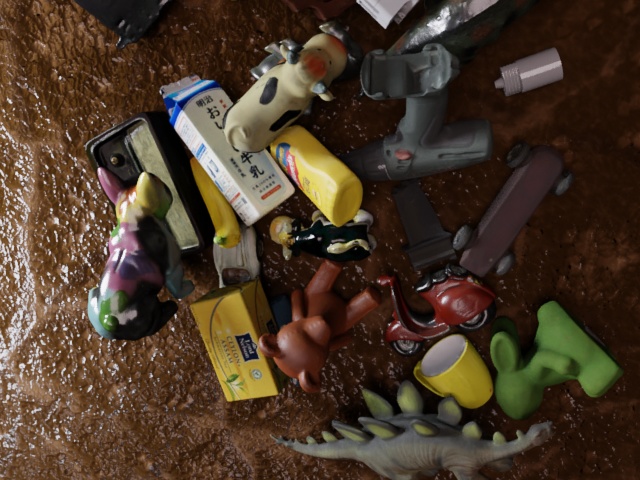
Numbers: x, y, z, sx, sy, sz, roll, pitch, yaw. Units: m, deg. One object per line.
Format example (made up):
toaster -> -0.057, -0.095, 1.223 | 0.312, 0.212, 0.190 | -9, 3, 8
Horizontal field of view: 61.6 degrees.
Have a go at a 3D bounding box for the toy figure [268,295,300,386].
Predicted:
toy figure -> -0.048, 0.167, 0.879 | 0.058, 0.064, 0.154 | -15, 103, 22

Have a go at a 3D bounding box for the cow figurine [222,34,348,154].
cow figurine -> -0.047, -0.186, 0.684 | 0.195, 0.127, 0.085 | -37, 107, 22

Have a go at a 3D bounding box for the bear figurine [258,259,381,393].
bear figurine -> 0.000, 0.119, 0.787 | 0.120, 0.196, 0.132 | 41, 109, 3

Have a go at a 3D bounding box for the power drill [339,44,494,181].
power drill -> 0.107, -0.147, 0.702 | 0.232, 0.086, 0.207 | -3, 147, 15

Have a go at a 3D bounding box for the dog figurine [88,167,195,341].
dog figurine -> -0.266, 0.009, 0.760 | 0.109, 0.191, 0.219 | 7, 124, 18

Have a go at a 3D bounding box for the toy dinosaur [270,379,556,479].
toy dinosaur -> 0.125, 0.322, 0.847 | 0.472, 0.105, 0.198 | -24, 107, 31

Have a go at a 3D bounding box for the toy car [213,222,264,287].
toy car -> -0.131, 0.070, 0.877 | 0.074, 0.056, 0.201 | 2, 104, 12

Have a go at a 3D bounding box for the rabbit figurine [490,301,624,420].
rabbit figurine -> 0.313, 0.182, 0.771 | 0.159, 0.121, 0.170 | 44, 107, 6

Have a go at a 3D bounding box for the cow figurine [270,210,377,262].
cow figurine -> -0.003, -0.001, 0.808 | 0.167, 0.098, 0.068 | 0, 111, 13

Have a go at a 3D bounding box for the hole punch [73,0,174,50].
hole punch -> -0.285, -0.370, 0.791 | 0.142, 0.092, 0.115 | -43, 123, 16

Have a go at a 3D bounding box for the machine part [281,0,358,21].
machine part -> 0.005, -0.380, 0.696 | 0.179, 0.056, 0.179 | -4, 111, -9

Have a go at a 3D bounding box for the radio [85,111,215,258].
radio -> -0.267, -0.078, 0.860 | 0.131, 0.073, 0.229 | -19, 100, 17

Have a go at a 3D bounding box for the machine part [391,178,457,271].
machine part -> 0.148, -0.025, 0.799 | 0.084, 0.039, 0.138 | -17, 102, 22

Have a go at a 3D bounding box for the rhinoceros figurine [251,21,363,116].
rhinoceros figurine -> -0.029, -0.235, 0.770 | 0.190, 0.073, 0.112 | -23, 109, 15

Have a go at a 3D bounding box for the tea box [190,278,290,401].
tea box -> -0.119, 0.155, 0.831 | 0.098, 0.068, 0.169 | -16, 99, 25

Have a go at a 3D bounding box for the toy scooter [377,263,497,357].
toy scooter -> 0.162, 0.090, 0.806 | 0.184, 0.075, 0.135 | -30, 101, 22

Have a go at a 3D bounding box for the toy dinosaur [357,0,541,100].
toy dinosaur -> 0.199, -0.292, 0.635 | 0.405, 0.192, 0.131 | -42, 91, 18

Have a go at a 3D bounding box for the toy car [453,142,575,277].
toy car -> 0.268, -0.041, 0.758 | 0.089, 0.053, 0.202 | 28, 105, -7
